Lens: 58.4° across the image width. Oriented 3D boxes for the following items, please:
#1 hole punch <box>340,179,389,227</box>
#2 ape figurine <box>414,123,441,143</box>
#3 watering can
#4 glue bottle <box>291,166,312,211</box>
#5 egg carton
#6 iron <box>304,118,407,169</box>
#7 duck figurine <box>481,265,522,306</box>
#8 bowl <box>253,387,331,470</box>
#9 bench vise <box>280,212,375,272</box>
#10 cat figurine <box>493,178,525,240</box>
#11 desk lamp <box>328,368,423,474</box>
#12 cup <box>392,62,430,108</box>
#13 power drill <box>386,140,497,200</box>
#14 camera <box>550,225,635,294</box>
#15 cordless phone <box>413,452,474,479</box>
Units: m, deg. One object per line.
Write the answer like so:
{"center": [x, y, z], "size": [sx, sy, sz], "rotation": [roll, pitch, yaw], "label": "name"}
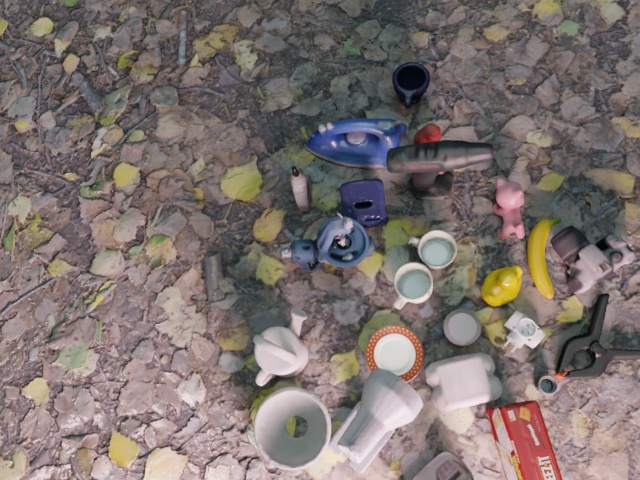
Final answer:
{"center": [0.105, -0.085, 1.352], "size": [0.108, 0.091, 0.101], "rotation": [-6, 72, 5], "label": "hole punch"}
{"center": [0.265, -0.249, 1.383], "size": [0.076, 0.092, 0.078], "rotation": [39, 81, 16], "label": "ape figurine"}
{"center": [-0.087, 0.228, 1.224], "size": [0.100, 0.194, 0.173], "rotation": [7, 74, 10], "label": "watering can"}
{"center": [-0.047, -0.130, 1.342], "size": [0.037, 0.173, 0.078], "rotation": [-5, 72, 6], "label": "glue bottle"}
{"center": [0.304, 0.301, 1.219], "size": [0.150, 0.069, 0.107], "rotation": [-15, 72, 2], "label": "egg carton"}
{"center": [0.080, -0.252, 1.381], "size": [0.258, 0.141, 0.118], "rotation": [1, 73, 7], "label": "iron"}
{"center": [0.405, 0.096, 1.262], "size": [0.104, 0.086, 0.077], "rotation": [-41, 72, -6], "label": "duck figurine"}
{"center": [-0.054, 0.403, 1.228], "size": [0.167, 0.075, 0.167], "rotation": [-2, 73, 6], "label": "bowl"}
{"center": [0.017, 0.015, 1.264], "size": [0.207, 0.220, 0.121], "rotation": [-27, 71, -2], "label": "bench vise"}
{"center": [0.433, -0.076, 1.295], "size": [0.067, 0.118, 0.128], "rotation": [-9, 72, 5], "label": "cat figurine"}
{"center": [0.106, 0.367, 1.147], "size": [0.117, 0.214, 0.203], "rotation": [36, 80, 16], "label": "desk lamp"}
{"center": [0.224, -0.368, 1.424], "size": [0.091, 0.095, 0.118], "rotation": [6, 74, 9], "label": "cup"}
{"center": [0.266, -0.163, 1.295], "size": [0.229, 0.208, 0.075], "rotation": [0, 73, 7], "label": "power drill"}
{"center": [0.587, 0.025, 1.254], "size": [0.143, 0.101, 0.136], "rotation": [-33, 72, -4], "label": "camera"}
{"center": [0.233, 0.489, 1.108], "size": [0.148, 0.185, 0.094], "rotation": [-44, 73, -7], "label": "cordless phone"}
